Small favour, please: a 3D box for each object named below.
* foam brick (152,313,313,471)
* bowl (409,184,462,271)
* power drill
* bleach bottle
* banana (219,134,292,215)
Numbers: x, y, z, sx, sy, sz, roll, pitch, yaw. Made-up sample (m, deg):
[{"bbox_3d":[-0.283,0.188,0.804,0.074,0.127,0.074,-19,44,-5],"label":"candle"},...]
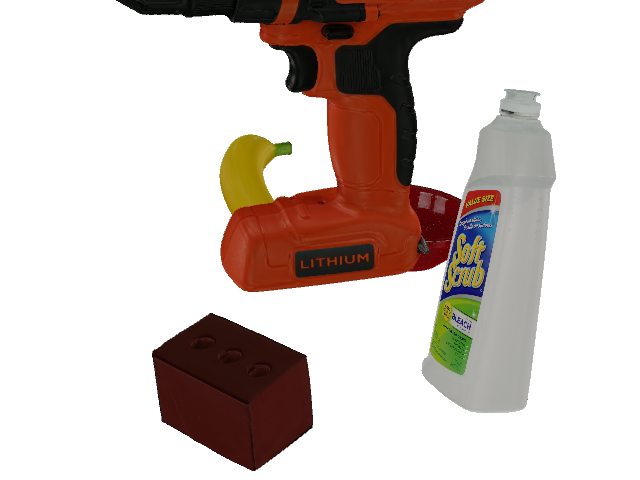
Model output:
[{"bbox_3d":[-0.051,0.086,0.616,0.078,0.051,0.052,20,36,33],"label":"foam brick"},{"bbox_3d":[0.092,-0.010,1.181,0.162,0.055,0.162,5,25,-3],"label":"bowl"},{"bbox_3d":[-0.010,-0.067,0.517,0.184,0.188,0.057,-5,33,-15],"label":"power drill"},{"bbox_3d":[0.140,0.005,0.855,0.068,0.251,0.103,1,14,-20],"label":"bleach bottle"},{"bbox_3d":[-0.052,-0.045,0.914,0.069,0.037,0.198,2,34,-7],"label":"banana"}]
